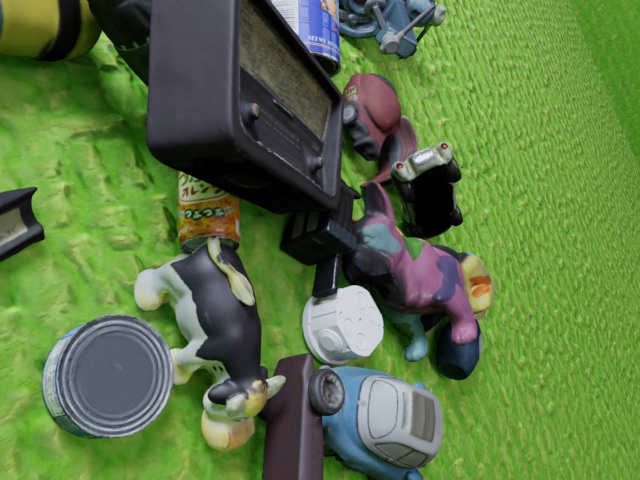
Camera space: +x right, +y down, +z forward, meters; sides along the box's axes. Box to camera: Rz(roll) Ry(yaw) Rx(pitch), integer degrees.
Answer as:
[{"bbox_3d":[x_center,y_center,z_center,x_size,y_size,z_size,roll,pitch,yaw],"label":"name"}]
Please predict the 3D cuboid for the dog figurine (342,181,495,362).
[{"bbox_3d":[0.106,0.023,0.649,0.219,0.108,0.191,54,43,-11],"label":"dog figurine"}]

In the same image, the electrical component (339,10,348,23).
[{"bbox_3d":[-0.010,-0.283,0.687,0.094,0.063,0.021,-9,80,-47],"label":"electrical component"}]

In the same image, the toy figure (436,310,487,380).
[{"bbox_3d":[0.198,0.116,0.741,0.058,0.064,0.154,35,53,-11],"label":"toy figure"}]

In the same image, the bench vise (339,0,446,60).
[{"bbox_3d":[0.096,-0.322,0.761,0.223,0.129,0.241,23,39,-31],"label":"bench vise"}]

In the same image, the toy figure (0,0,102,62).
[{"bbox_3d":[-0.240,-0.167,0.379,0.180,0.082,0.089,-41,124,-55],"label":"toy figure"}]

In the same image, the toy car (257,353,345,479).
[{"bbox_3d":[-0.020,0.198,0.448,0.053,0.089,0.202,26,54,-37],"label":"toy car"}]

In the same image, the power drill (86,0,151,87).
[{"bbox_3d":[-0.123,-0.217,0.481,0.231,0.086,0.207,58,23,-49],"label":"power drill"}]

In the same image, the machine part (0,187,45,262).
[{"bbox_3d":[-0.236,-0.041,0.340,0.084,0.039,0.138,-45,129,-39],"label":"machine part"}]

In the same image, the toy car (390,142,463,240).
[{"bbox_3d":[0.136,-0.056,0.679,0.201,0.073,0.056,59,8,-61],"label":"toy car"}]

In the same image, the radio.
[{"bbox_3d":[-0.048,-0.104,0.458,0.229,0.073,0.131,23,67,-66],"label":"radio"}]

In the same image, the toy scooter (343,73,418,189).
[{"bbox_3d":[0.077,-0.123,0.707,0.183,0.075,0.135,57,43,-19],"label":"toy scooter"}]

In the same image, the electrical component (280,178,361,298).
[{"bbox_3d":[-0.001,-0.002,0.569,0.047,0.075,0.119,35,53,-34],"label":"electrical component"}]

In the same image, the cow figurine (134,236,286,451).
[{"bbox_3d":[-0.075,0.084,0.432,0.068,0.098,0.167,-21,89,-55],"label":"cow figurine"}]

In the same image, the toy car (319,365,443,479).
[{"bbox_3d":[0.069,0.179,0.541,0.161,0.103,0.109,36,49,-34],"label":"toy car"}]
